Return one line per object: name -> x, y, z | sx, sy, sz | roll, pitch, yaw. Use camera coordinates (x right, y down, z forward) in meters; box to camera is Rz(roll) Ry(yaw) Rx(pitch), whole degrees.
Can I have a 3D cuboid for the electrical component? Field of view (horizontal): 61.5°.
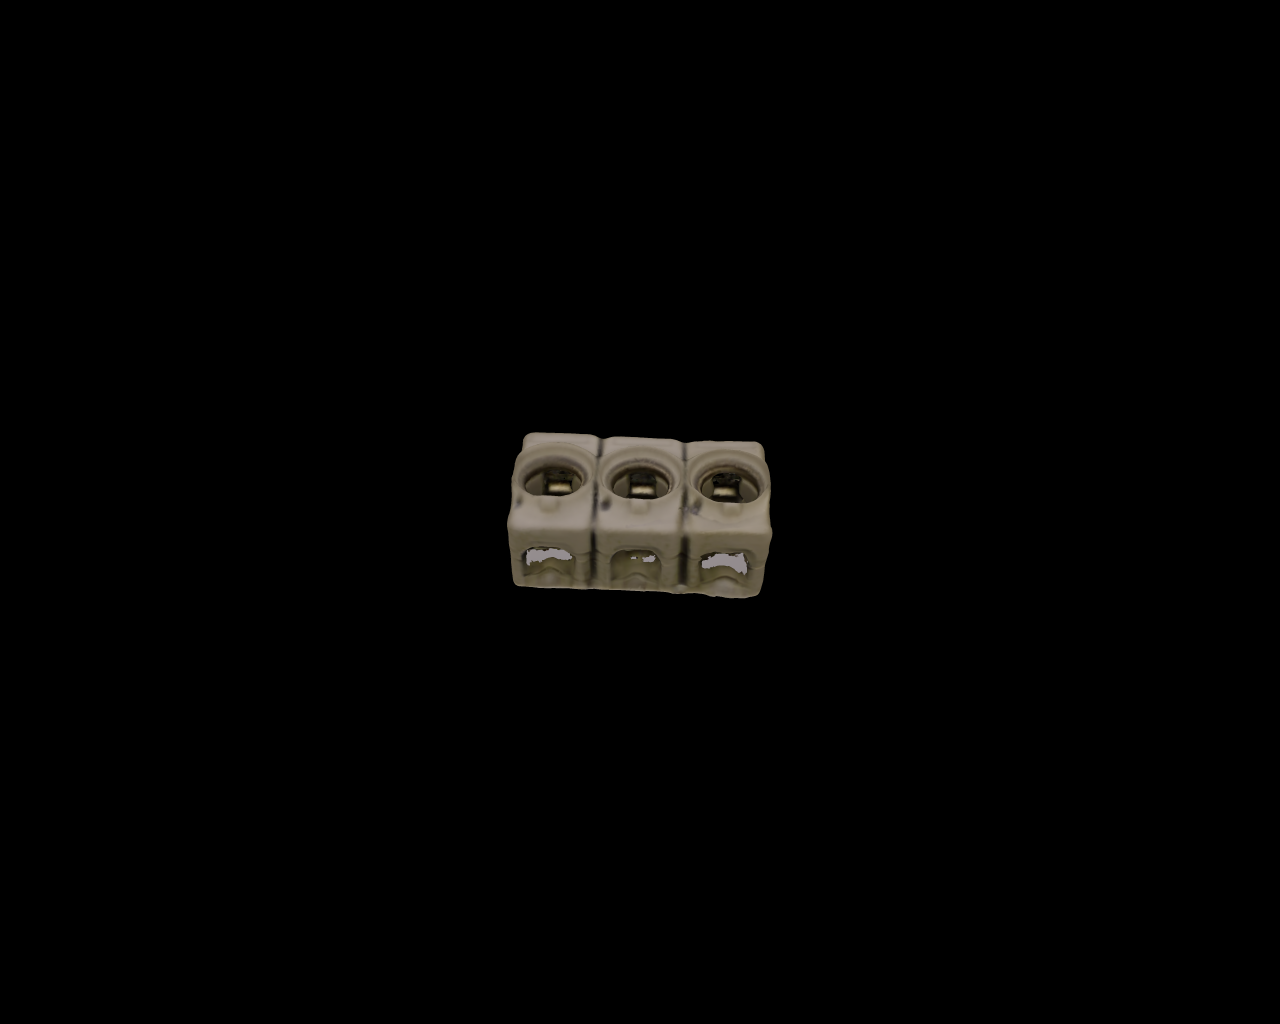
electrical component -> 0.001, -0.003, 0.650 | 0.150, 0.061, 0.090 | 2, 43, 2
